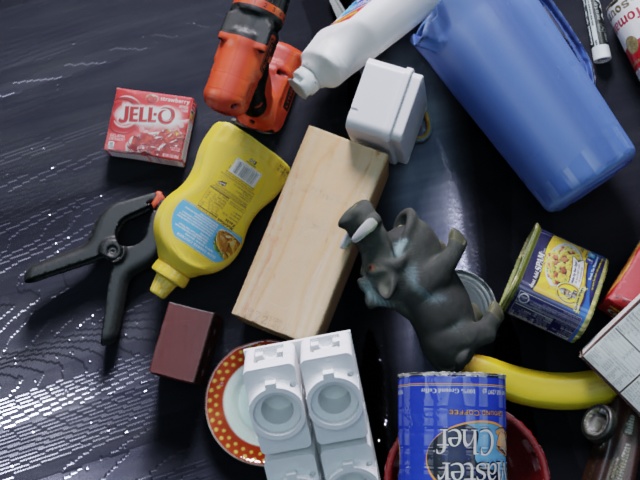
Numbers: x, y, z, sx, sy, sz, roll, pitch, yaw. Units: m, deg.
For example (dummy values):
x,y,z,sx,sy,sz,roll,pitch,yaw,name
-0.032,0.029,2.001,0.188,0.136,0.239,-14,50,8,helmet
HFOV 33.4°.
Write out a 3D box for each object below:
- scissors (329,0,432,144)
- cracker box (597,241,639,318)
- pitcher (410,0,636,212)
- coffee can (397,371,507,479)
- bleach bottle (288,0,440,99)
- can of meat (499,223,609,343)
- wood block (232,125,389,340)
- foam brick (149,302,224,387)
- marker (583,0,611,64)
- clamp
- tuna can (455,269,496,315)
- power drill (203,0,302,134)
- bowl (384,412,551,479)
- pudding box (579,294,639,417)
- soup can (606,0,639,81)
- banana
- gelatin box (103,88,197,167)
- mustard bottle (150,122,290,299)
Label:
x,y,z,sx,sy,sz,roll,pitch,yaw,name
0.040,-0.174,1.167,0.096,0.016,0.202,-40,78,-3,scissors
0.407,0.021,1.067,0.164,0.072,0.213,33,83,10,cracker box
0.219,-0.158,1.099,0.149,0.145,0.243,-35,82,10,pitcher
0.122,0.195,0.986,0.103,0.103,0.140,0,79,5,coffee can
0.070,-0.239,1.122,0.250,0.103,0.068,-43,111,-10,bleach bottle
0.235,0.044,1.073,0.084,0.057,0.102,25,53,7,can of meat
-0.007,0.002,1.099,0.090,0.091,0.206,21,81,8,wood block
-0.138,0.109,1.110,0.051,0.053,0.078,14,81,7,foam brick
0.296,-0.251,1.156,0.020,0.020,0.121,-8,78,3,marker
-0.216,0.025,1.141,0.171,0.039,0.120,-42,91,-6,clamp
0.138,0.075,1.101,0.086,0.033,0.086,-1,79,5,tuna can
-0.058,-0.197,1.093,0.057,0.187,0.184,20,83,10,power drill
0.144,0.242,1.057,0.162,0.055,0.162,-1,79,5,bowl
0.317,0.102,1.011,0.090,0.039,0.113,46,103,10,pudding box
0.352,-0.211,1.118,0.068,0.068,0.102,-22,79,0,soup can
0.240,0.138,1.073,0.198,0.037,0.069,-7,97,9,banana
-0.186,-0.124,1.170,0.089,0.030,0.073,9,80,7,gelatin box
-0.119,-0.022,1.123,0.096,0.058,0.191,35,83,-23,mustard bottle
